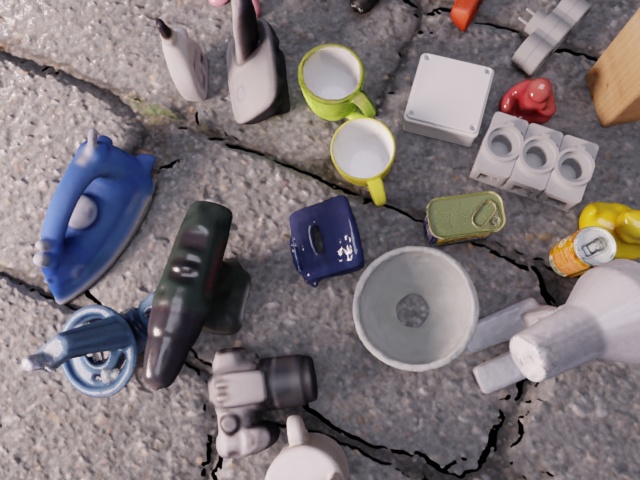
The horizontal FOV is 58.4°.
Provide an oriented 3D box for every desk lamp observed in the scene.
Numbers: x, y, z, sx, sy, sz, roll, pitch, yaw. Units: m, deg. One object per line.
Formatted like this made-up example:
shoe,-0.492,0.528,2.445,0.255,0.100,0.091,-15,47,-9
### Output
desk lamp,0.293,0.117,0.699,0.203,0.213,0.118,-24,78,0

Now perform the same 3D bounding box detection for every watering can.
watering can,-0.014,0.307,0.695,0.101,0.194,0.173,-35,79,-2

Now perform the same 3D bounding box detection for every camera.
camera,-0.073,0.211,0.765,0.136,0.101,0.143,-8,79,3

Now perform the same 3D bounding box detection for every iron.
iron,-0.340,-0.032,0.809,0.118,0.141,0.258,22,82,8

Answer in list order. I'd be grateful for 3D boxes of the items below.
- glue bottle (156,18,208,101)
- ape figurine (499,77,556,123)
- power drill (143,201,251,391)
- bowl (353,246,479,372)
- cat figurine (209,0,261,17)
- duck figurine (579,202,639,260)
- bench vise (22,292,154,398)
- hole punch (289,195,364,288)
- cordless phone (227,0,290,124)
glue bottle,-0.201,-0.269,0.827,0.037,0.173,0.078,1,79,5
ape figurine,0.303,-0.202,0.819,0.077,0.092,0.076,29,83,9
power drill,-0.152,0.073,0.742,0.075,0.208,0.230,9,80,6
bowl,0.128,0.095,0.785,0.167,0.075,0.167,-1,79,4
cat figurine,-0.148,-0.411,0.877,0.127,0.118,0.067,20,81,8
duck figurine,0.413,-0.019,0.780,0.104,0.086,0.077,31,83,9
bench vise,-0.271,0.113,0.737,0.121,0.220,0.207,36,84,10
hole punch,0.007,0.003,0.803,0.101,0.091,0.108,-14,79,2
cordless phone,-0.102,-0.260,0.812,0.094,0.185,0.147,-12,79,2
